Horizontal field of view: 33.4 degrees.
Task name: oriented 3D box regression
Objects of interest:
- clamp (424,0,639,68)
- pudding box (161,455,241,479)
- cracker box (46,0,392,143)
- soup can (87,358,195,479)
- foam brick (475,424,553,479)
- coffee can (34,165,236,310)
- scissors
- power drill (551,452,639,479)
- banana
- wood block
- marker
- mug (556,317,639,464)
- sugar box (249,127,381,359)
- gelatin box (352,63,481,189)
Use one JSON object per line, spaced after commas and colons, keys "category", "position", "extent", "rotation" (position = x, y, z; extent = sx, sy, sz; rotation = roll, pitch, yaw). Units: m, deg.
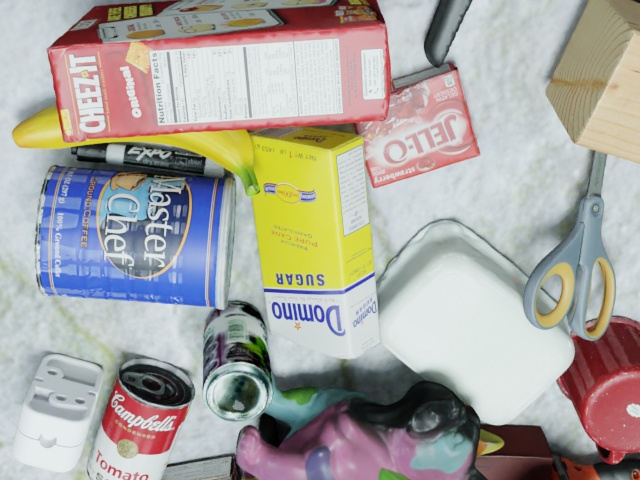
{"category": "clamp", "position": [0.146, -0.235, 0.760], "extent": [0.164, 0.036, 0.210], "rotation": [-9, 117, 2]}
{"category": "pudding box", "position": [-0.122, 0.249, 0.966], "extent": [0.113, 0.039, 0.090], "rotation": [-11, 113, 2]}
{"category": "cracker box", "position": [-0.062, -0.124, 0.738], "extent": [0.213, 0.164, 0.072], "rotation": [-4, 111, 1]}
{"category": "soup can", "position": [-0.154, 0.162, 0.913], "extent": [0.068, 0.068, 0.102], "rotation": [19, 112, -9]}
{"category": "foam brick", "position": [0.160, 0.197, 0.938], "extent": [0.078, 0.051, 0.053], "rotation": [4, 112, -2]}
{"category": "coffee can", "position": [-0.138, -0.002, 0.823], "extent": [0.140, 0.103, 0.103], "rotation": [4, 113, -2]}
{"category": "scissors", "position": [0.197, -0.015, 0.832], "extent": [0.096, 0.016, 0.202], "rotation": [-13, 105, -26]}
{"category": "power drill", "position": [0.298, 0.249, 0.960], "extent": [0.187, 0.057, 0.184], "rotation": [-9, 109, 0]}
{"category": "banana", "position": [-0.132, -0.083, 0.808], "extent": [0.198, 0.069, 0.037], "rotation": [11, 135, 10]}
{"category": "wood block", "position": [0.284, -0.098, 0.776], "extent": [0.206, 0.091, 0.090], "rotation": [14, 120, -13]}
{"category": "marker", "position": [-0.135, -0.064, 0.842], "extent": [0.121, 0.020, 0.020], "rotation": [7, 113, -3]}
{"category": "mug", "position": [0.249, 0.134, 0.895], "extent": [0.093, 0.081, 0.117], "rotation": [5, 113, -3]}
{"category": "sugar box", "position": [-0.006, 0.001, 0.833], "extent": [0.093, 0.048, 0.176], "rotation": [14, 118, 40]}
{"category": "gelatin box", "position": [0.072, -0.088, 0.826], "extent": [0.089, 0.030, 0.073], "rotation": [-16, 113, 7]}
